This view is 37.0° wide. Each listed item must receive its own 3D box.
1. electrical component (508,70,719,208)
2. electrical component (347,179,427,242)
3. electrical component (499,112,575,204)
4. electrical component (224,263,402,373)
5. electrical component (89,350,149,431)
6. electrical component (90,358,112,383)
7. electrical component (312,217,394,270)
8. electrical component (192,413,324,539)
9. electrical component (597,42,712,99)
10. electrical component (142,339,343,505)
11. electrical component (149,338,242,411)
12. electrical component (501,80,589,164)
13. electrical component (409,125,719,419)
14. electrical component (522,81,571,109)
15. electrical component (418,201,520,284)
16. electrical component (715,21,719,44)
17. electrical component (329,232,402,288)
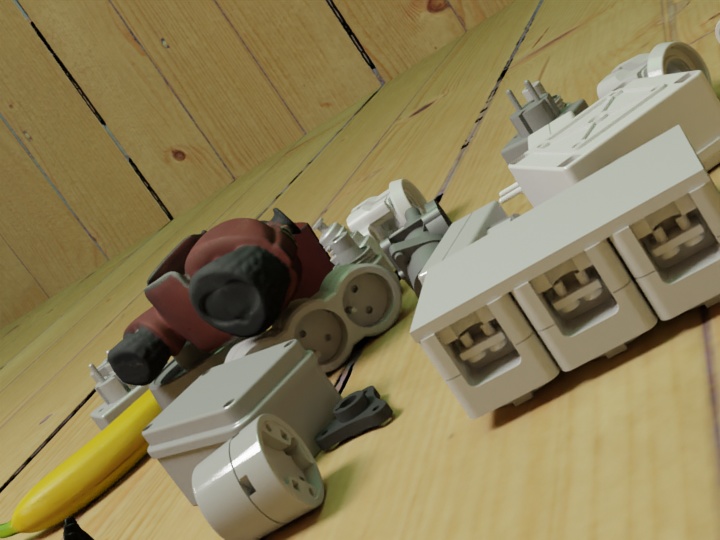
[{"bbox_3d":[0.165,-0.074,0.688,0.109,0.056,0.109,-35,12,-5],"label":"electrical component"},{"bbox_3d":[0.029,-0.043,0.942,0.057,0.058,0.078,-33,11,20],"label":"electrical component"},{"bbox_3d":[0.135,-0.071,0.785,0.077,0.047,0.065,-31,12,16],"label":"electrical component"},{"bbox_3d":[-0.039,0.046,0.779,0.138,0.052,0.074,-37,11,-15],"label":"electrical component"},{"bbox_3d":[-0.204,0.106,0.932,0.066,0.076,0.047,-40,13,-24],"label":"electrical component"},{"bbox_3d":[-0.207,0.098,1.021,0.078,0.057,0.058,-37,12,-14],"label":"electrical component"},{"bbox_3d":[-0.005,-0.013,0.879,0.040,0.078,0.040,-49,7,8],"label":"electrical component"},{"bbox_3d":[-0.054,0.110,0.559,0.047,0.055,0.055,-35,11,14],"label":"electrical component"},{"bbox_3d":[0.215,-0.130,0.779,0.078,0.058,0.057,-42,11,-34],"label":"electrical component"},{"bbox_3d":[-0.072,0.094,0.663,0.113,0.057,0.078,-22,17,47],"label":"electrical component"},{"bbox_3d":[-0.115,0.077,0.845,0.108,0.060,0.108,-33,12,8],"label":"electrical component"},{"bbox_3d":[0.145,-0.116,0.861,0.066,0.076,0.047,-23,16,43],"label":"electrical component"},{"bbox_3d":[0.107,0.003,0.521,0.150,0.061,0.089,-31,12,18],"label":"electrical component"},{"bbox_3d":[0.161,-0.130,0.912,0.048,0.062,0.048,-33,11,7],"label":"electrical component"},{"bbox_3d":[0.088,-0.010,0.664,0.076,0.047,0.083,-29,12,30],"label":"electrical component"},{"bbox_3d":[0.308,-0.198,0.839,0.065,0.044,0.044,-45,15,-24],"label":"electrical component"},{"bbox_3d":[0.000,0.000,0.832,0.043,0.062,0.043,-33,12,8],"label":"electrical component"}]
